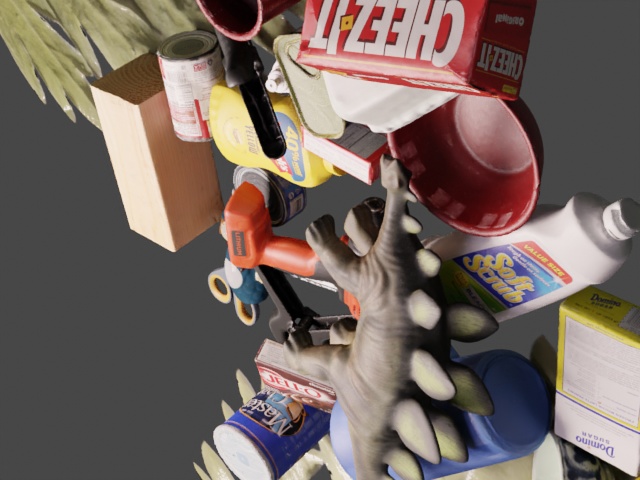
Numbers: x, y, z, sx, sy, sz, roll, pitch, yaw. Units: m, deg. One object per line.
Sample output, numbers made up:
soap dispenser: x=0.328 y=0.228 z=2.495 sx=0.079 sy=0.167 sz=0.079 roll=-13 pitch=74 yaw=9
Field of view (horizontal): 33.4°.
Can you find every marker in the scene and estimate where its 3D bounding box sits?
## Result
marker: x=-0.009 y=0.041 z=1.245 sx=0.121 sy=0.020 sz=0.020 roll=17 pitch=134 yaw=37

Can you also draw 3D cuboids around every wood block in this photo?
wood block: x=-0.189 y=-0.103 z=1.266 sx=0.090 sy=0.090 sz=0.206 roll=26 pitch=139 yaw=35

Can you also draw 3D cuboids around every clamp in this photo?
clamp: x=-0.010 y=0.104 z=1.282 sx=0.165 sy=0.036 sz=0.210 roll=30 pitch=150 yaw=19
clamp: x=-0.071 y=-0.161 z=1.045 sx=0.171 sy=0.039 sz=0.120 roll=-103 pitch=-4 yaw=-47

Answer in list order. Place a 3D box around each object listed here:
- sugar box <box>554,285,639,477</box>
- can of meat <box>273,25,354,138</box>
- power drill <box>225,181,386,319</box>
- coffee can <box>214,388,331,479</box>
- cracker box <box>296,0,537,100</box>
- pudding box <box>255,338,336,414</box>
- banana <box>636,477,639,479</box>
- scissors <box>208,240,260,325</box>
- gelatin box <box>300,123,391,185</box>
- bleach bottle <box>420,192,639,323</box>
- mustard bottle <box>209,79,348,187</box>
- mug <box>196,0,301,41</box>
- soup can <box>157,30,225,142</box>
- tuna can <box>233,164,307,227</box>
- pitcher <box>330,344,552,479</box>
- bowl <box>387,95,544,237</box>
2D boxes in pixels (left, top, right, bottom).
sugar box: x=0.266 y=0.130 z=0.977 sx=0.093 sy=0.048 sz=0.176 roll=27 pitch=143 yaw=34
can of meat: x=0.017 y=-0.157 z=0.968 sx=0.058 sy=0.083 sz=0.102 roll=6 pitch=126 yaw=49
power drill: x=-0.007 y=0.001 z=1.134 sx=0.188 sy=0.057 sz=0.184 roll=20 pitch=142 yaw=17
coffee can: x=-0.053 y=0.242 z=1.388 sx=0.103 sy=0.140 sz=0.103 roll=32 pitch=142 yaw=28
cracker box: x=0.077 y=-0.217 z=0.752 sx=0.164 sy=0.071 sz=0.214 roll=16 pitch=97 yaw=42
pudding box: x=-0.019 y=0.171 z=1.316 sx=0.114 sy=0.039 sz=0.090 roll=17 pitch=154 yaw=16
banana: x=0.308 y=0.280 z=1.055 sx=0.198 sy=0.069 sz=0.037 roll=85 pitch=171 yaw=-48
scissors: x=-0.122 y=0.025 z=1.377 sx=0.096 sy=0.016 sz=0.202 roll=20 pitch=136 yaw=39
gelatin box: x=0.037 y=-0.097 z=1.010 sx=0.089 sy=0.073 sz=0.030 roll=30 pitch=142 yaw=30
bleach bottle: x=0.182 y=0.011 z=0.950 sx=0.102 sy=0.068 sz=0.251 roll=54 pitch=145 yaw=-3
mustard bottle: x=-0.030 y=-0.105 z=1.099 sx=0.192 sy=0.058 sz=0.096 roll=22 pitch=132 yaw=37
mug: x=-0.068 y=-0.244 z=0.988 sx=0.117 sy=0.081 sz=0.093 roll=12 pitch=131 yaw=45
soup can: x=-0.135 y=-0.167 z=1.158 sx=0.069 sy=0.068 sz=0.102 roll=24 pitch=138 yaw=36
tuna can: x=-0.057 y=-0.057 z=1.201 sx=0.086 sy=0.033 sz=0.086 roll=32 pitch=142 yaw=29
pitcher: x=0.124 y=0.180 z=1.137 sx=0.149 sy=0.144 sz=0.243 roll=42 pitch=146 yaw=-14
bowl: x=0.135 y=-0.085 z=0.916 sx=0.162 sy=0.055 sz=0.162 roll=32 pitch=141 yaw=30
